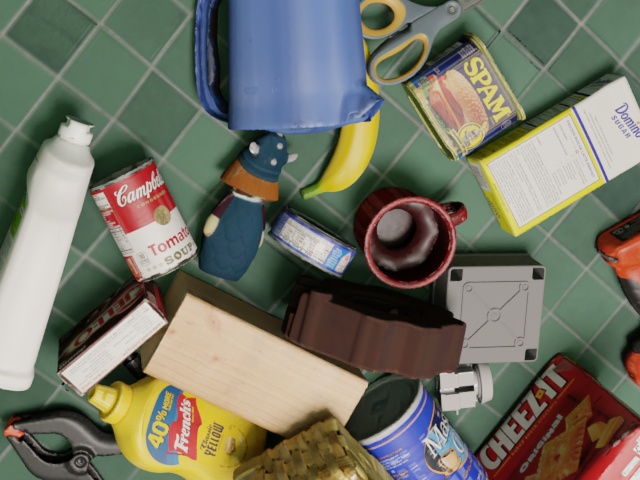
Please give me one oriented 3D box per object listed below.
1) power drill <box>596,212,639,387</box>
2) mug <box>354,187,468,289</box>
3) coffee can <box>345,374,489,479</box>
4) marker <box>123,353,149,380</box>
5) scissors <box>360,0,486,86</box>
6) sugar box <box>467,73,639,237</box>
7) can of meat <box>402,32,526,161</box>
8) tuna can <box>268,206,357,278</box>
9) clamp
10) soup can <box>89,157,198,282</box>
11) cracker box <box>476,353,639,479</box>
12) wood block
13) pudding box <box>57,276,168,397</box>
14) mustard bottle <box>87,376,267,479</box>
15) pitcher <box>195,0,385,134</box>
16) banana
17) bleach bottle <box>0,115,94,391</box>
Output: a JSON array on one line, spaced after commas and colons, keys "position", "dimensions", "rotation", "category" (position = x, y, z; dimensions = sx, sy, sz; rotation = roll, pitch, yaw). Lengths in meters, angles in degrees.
[{"position": [0.396, 0.051, 1.162], "dimensions": [0.184, 0.057, 0.187], "rotation": [-28, 108, -3], "category": "power drill"}, {"position": [0.092, -0.012, 1.072], "dimensions": [0.117, 0.081, 0.093], "rotation": [-25, 108, -3], "category": "mug"}, {"position": [0.098, 0.225, 1.124], "dimensions": [0.103, 0.103, 0.140], "rotation": [-36, 108, 0], "category": "coffee can"}, {"position": [-0.164, 0.164, 1.100], "dimensions": [0.020, 0.020, 0.121], "rotation": [-34, 108, -1], "category": "marker"}, {"position": [0.109, -0.233, 1.039], "dimensions": [0.201, 0.016, 0.096], "rotation": [-46, 101, -13], "category": "scissors"}, {"position": [0.250, -0.089, 1.104], "dimensions": [0.176, 0.048, 0.093], "rotation": [-31, 108, -6], "category": "sugar box"}, {"position": [0.141, -0.141, 1.062], "dimensions": [0.084, 0.057, 0.102], "rotation": [-34, 108, 1], "category": "can of meat"}, {"position": [-0.007, 0.001, 1.054], "dimensions": [0.086, 0.086, 0.034], "rotation": [30, 95, -17], "category": "tuna can"}, {"position": [-0.233, 0.214, 1.090], "dimensions": [0.171, 0.039, 0.120], "rotation": [35, 90, -18], "category": "clamp"}, {"position": [-0.168, -0.019, 1.021], "dimensions": [0.068, 0.068, 0.102], "rotation": [-26, 102, -4], "category": "soup can"}, {"position": [0.256, 0.226, 1.098], "dimensions": [0.072, 0.214, 0.164], "rotation": [37, 94, -16], "category": "cracker box"}, {"position": [-0.068, 0.123, 1.072], "dimensions": [0.206, 0.091, 0.090], "rotation": [28, 98, -17], "category": "wood block"}, {"position": [-0.202, 0.089, 1.036], "dimensions": [0.113, 0.090, 0.039], "rotation": [-42, 109, 2], "category": "pudding box"}, {"position": [-0.145, 0.187, 1.061], "dimensions": [0.191, 0.058, 0.096], "rotation": [30, 65, -29], "category": "mustard bottle"}, {"position": [-0.034, -0.218, 0.971], "dimensions": [0.149, 0.145, 0.243], "rotation": [-5, 97, -16], "category": "pitcher"}, {"position": [0.026, -0.131, 1.051], "dimensions": [0.069, 0.037, 0.198], "rotation": [4, 103, -9], "category": "banana"}, {"position": [-0.265, 0.007, 0.995], "dimensions": [0.068, 0.103, 0.251], "rotation": [18, 101, -26], "category": "bleach bottle"}]
